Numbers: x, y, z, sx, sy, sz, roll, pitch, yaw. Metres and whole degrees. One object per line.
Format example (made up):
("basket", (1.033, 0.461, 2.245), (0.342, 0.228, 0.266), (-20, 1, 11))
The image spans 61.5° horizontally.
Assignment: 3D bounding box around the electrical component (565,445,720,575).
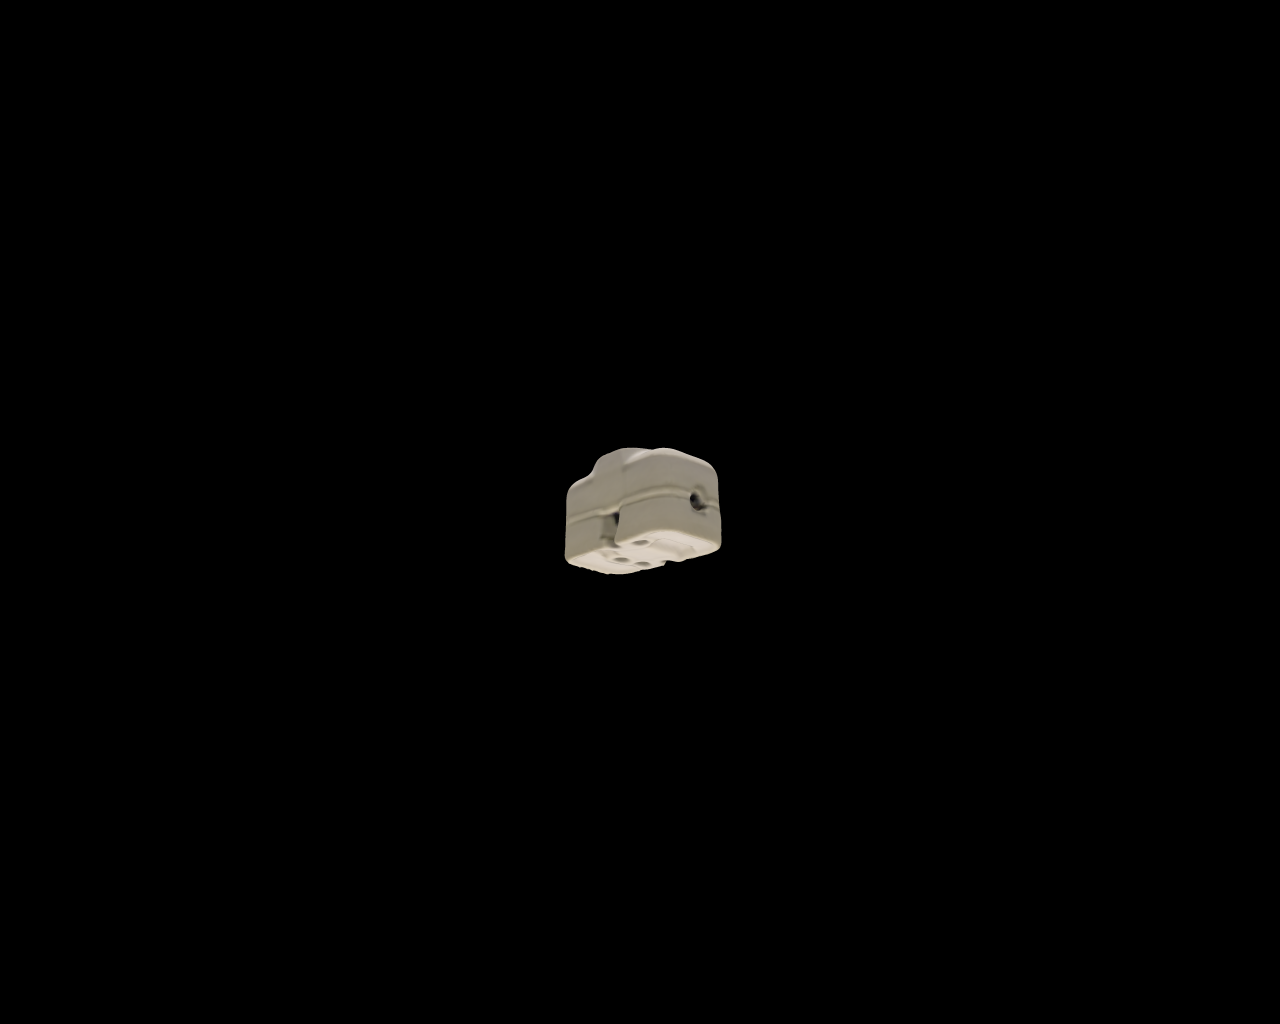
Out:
("electrical component", (0.001, -0.003, 0.650), (0.054, 0.059, 0.095), (18, -26, -41))
